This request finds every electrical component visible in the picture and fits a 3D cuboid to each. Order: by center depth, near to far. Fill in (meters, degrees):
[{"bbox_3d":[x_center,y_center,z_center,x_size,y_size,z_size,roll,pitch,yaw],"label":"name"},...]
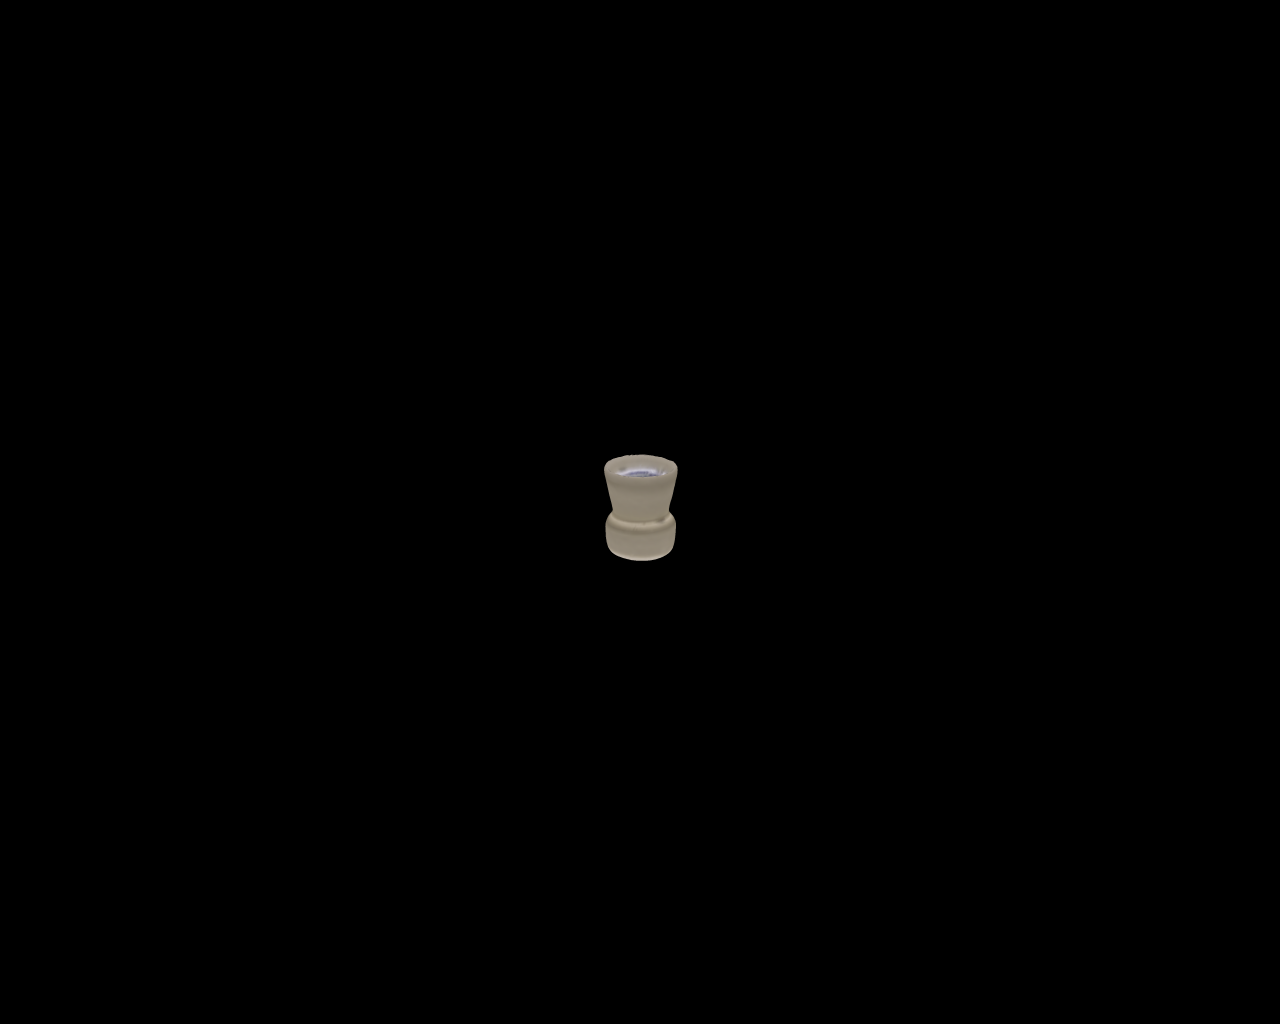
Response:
[{"bbox_3d":[0.001,-0.003,0.650,0.045,0.055,0.045,0,22,0],"label":"electrical component"}]
